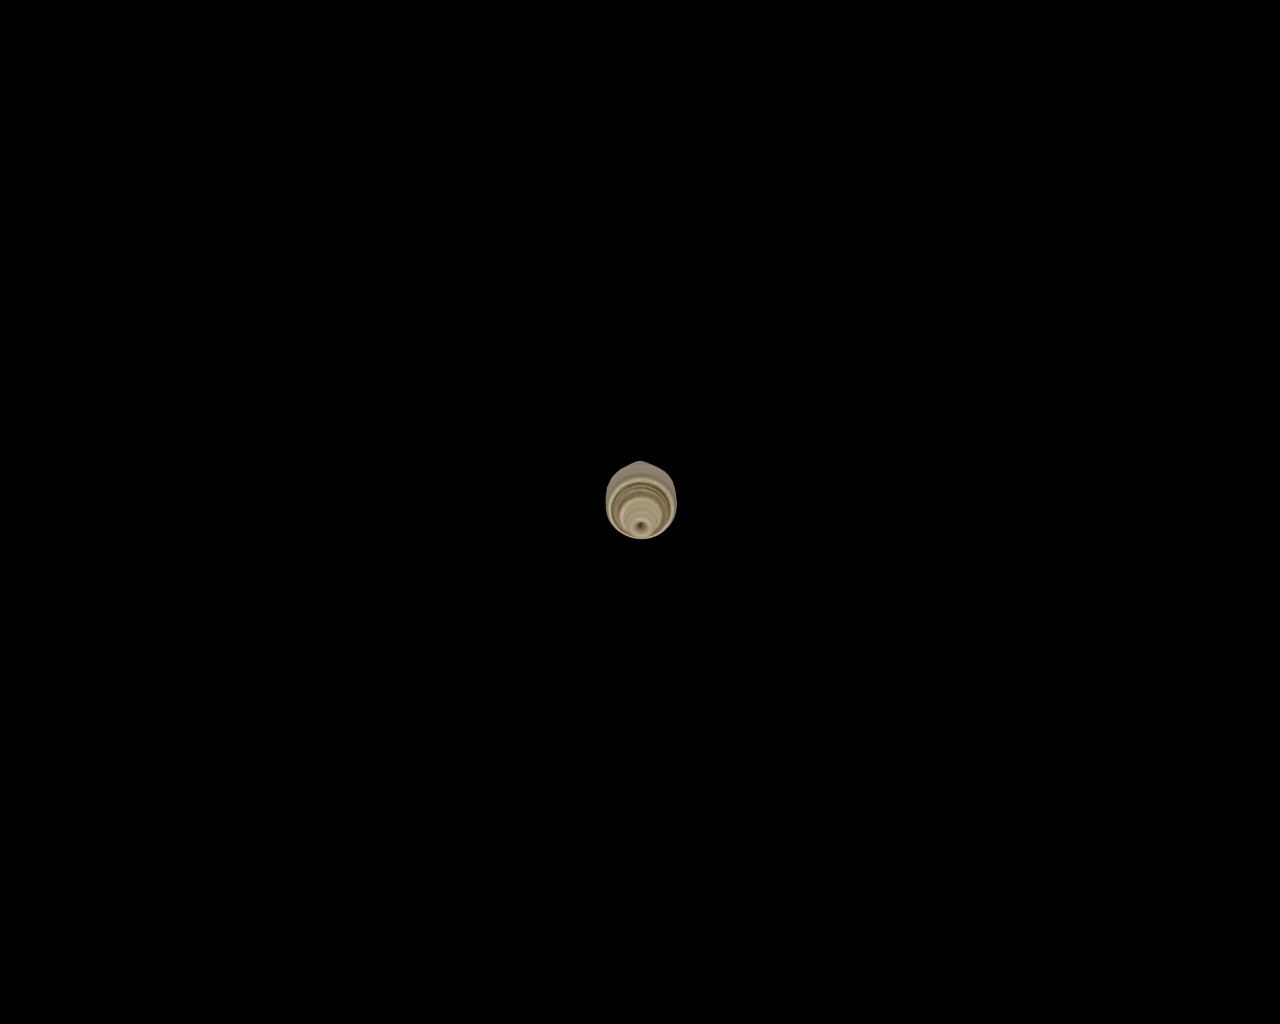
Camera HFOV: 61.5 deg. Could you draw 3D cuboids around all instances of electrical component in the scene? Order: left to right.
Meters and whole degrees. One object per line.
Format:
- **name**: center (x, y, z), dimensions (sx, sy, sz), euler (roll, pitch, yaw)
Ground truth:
- **electrical component**: center (0.001, -0.003, 0.650), dimensions (0.043, 0.043, 0.062), euler (0, 23, 0)
